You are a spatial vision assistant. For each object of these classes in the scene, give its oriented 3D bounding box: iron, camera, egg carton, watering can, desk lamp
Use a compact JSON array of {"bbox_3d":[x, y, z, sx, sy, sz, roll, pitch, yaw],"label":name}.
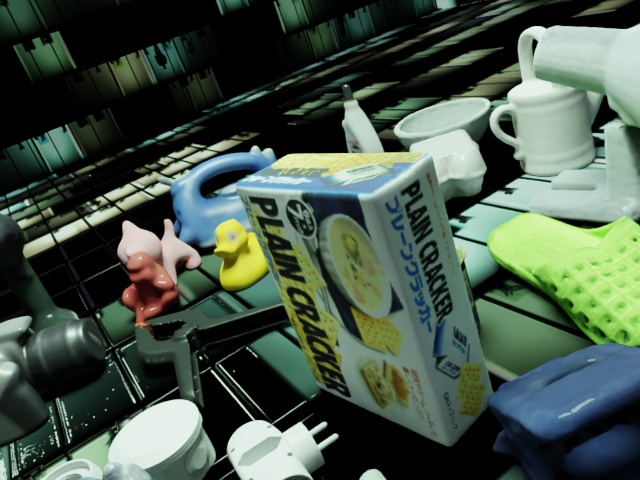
[{"bbox_3d":[-0.142,-0.088,0.983,0.258,0.142,0.118,-26,24,-14],"label":"iron"},{"bbox_3d":[-0.337,0.144,0.676,0.137,0.101,0.143,-22,23,-4],"label":"camera"},{"bbox_3d":[0.189,-0.111,0.858,0.107,0.069,0.150,-16,23,10],"label":"egg carton"},{"bbox_3d":[0.319,-0.199,0.788,0.173,0.194,0.100,-28,24,-19],"label":"watering can"},{"bbox_3d":[0.317,-0.129,0.609,0.118,0.214,0.202,-36,28,-32],"label":"desk lamp"}]

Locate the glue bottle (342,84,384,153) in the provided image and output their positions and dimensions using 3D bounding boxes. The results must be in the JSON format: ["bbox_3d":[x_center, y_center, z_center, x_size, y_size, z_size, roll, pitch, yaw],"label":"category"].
[{"bbox_3d":[0.068,-0.184,0.985,0.037,0.173,0.077,-30,25,-23],"label":"glue bottle"}]

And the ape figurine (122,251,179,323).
[{"bbox_3d":[-0.239,0.059,0.796,0.077,0.092,0.076,-7,26,28],"label":"ape figurine"}]

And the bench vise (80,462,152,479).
[{"bbox_3d":[-0.221,0.179,0.349,0.208,0.220,0.121,-35,27,-31],"label":"bench vise"}]

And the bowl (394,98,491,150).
[{"bbox_3d":[0.216,-0.182,0.987,0.167,0.075,0.167,-17,23,8],"label":"bowl"}]

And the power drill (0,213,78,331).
[{"bbox_3d":[-0.424,0.052,0.812,0.076,0.209,0.228,-32,26,-26],"label":"power drill"}]

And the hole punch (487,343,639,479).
[{"bbox_3d":[0.167,0.106,0.365,0.108,0.091,0.101,-22,23,-6],"label":"hole punch"}]

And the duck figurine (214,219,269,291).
[{"bbox_3d":[-0.115,0.011,0.812,0.077,0.086,0.105,-9,25,24],"label":"duck figurine"}]

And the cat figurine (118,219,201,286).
[{"bbox_3d":[-0.254,0.016,0.871,0.067,0.118,0.128,-7,26,28],"label":"cat figurine"}]
